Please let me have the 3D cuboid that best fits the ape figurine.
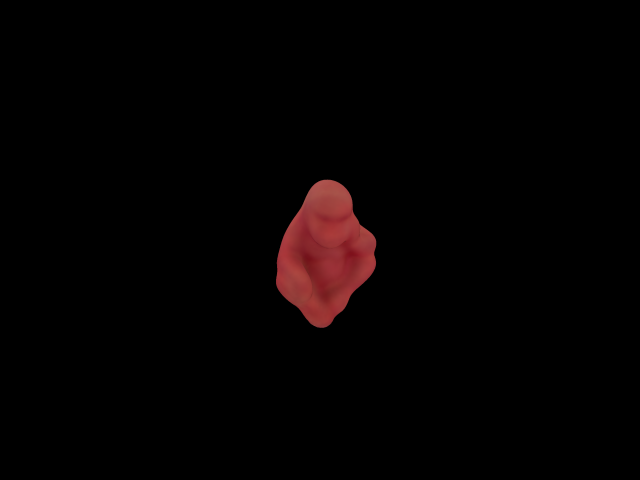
[{"bbox_3d":[0.004,0.001,0.400,0.078,0.092,0.076,-11,39,-14],"label":"ape figurine"}]
